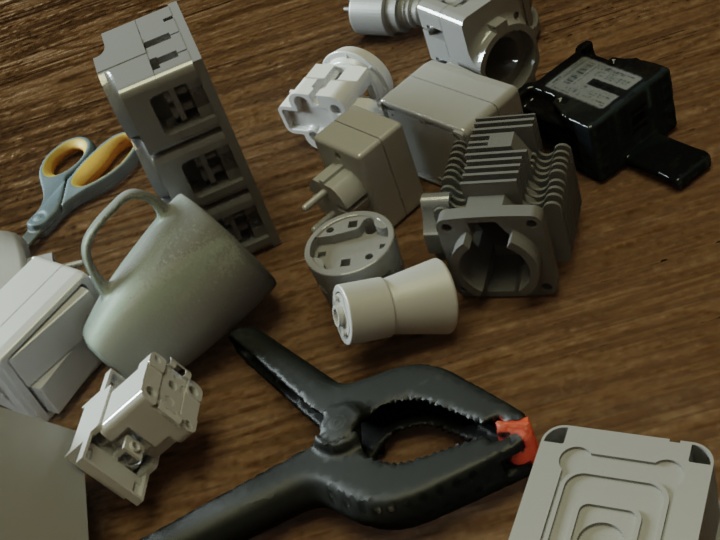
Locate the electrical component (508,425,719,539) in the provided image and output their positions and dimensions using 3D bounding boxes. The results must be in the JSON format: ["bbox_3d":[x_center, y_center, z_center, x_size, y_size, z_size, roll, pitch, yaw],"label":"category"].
[{"bbox_3d":[0.105,0.130,0.453,0.078,0.057,0.113,4,47,27],"label":"electrical component"}]

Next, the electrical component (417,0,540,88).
[{"bbox_3d":[0.085,-0.150,0.740,0.050,0.089,0.056,-37,43,-17],"label":"electrical component"}]

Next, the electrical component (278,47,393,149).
[{"bbox_3d":[-0.012,-0.124,0.781,0.078,0.058,0.057,11,53,33],"label":"electrical component"}]

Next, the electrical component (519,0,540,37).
[{"bbox_3d":[0.093,-0.194,0.815,0.080,0.051,0.080,-12,42,11],"label":"electrical component"}]

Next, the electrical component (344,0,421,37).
[{"bbox_3d":[0.027,-0.209,0.867,0.078,0.040,0.040,10,50,32],"label":"electrical component"}]

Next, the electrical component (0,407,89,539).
[{"bbox_3d":[-0.190,0.142,0.537,0.061,0.089,0.150,-50,35,22],"label":"electrical component"}]

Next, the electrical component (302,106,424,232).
[{"bbox_3d":[-0.006,-0.055,0.695,0.077,0.065,0.047,-41,44,-21],"label":"electrical component"}]

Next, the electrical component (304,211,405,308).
[{"bbox_3d":[0.000,0.000,0.647,0.055,0.047,0.055,-12,41,11],"label":"electrical component"}]

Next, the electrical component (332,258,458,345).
[{"bbox_3d":[0.017,0.020,0.606,0.065,0.044,0.044,-10,38,-17],"label":"electrical component"}]

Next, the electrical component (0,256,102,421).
[{"bbox_3d":[-0.195,0.039,0.679,0.061,0.061,0.096,15,53,35],"label":"electrical component"}]

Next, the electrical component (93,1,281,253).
[{"bbox_3d":[-0.114,-0.084,0.709,0.062,0.150,0.089,-24,41,-4],"label":"electrical component"}]

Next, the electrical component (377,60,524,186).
[{"bbox_3d":[0.070,-0.092,0.705,0.061,0.061,0.096,-42,44,-21],"label":"electrical component"}]

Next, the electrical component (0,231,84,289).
[{"bbox_3d":[-0.227,0.010,0.738,0.079,0.043,0.077,-13,48,-11],"label":"electrical component"}]

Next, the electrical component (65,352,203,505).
[{"bbox_3d":[-0.122,0.083,0.591,0.064,0.042,0.081,-41,23,20],"label":"electrical component"}]
